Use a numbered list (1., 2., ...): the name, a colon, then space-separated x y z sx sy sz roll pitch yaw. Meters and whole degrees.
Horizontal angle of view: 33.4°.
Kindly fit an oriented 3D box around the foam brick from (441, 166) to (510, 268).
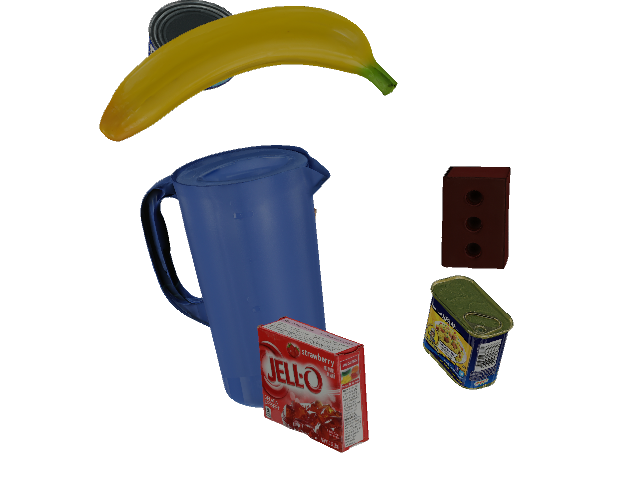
1. foam brick: 0.128 -0.019 0.879 0.053 0.078 0.051 2 15 13

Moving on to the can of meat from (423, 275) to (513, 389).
1. can of meat: 0.160 0.103 1.180 0.057 0.084 0.102 -13 39 -26

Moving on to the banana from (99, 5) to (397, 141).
1. banana: -0.049 -0.114 0.685 0.197 0.069 0.037 -12 -21 -14

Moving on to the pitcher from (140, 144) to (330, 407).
1. pitcher: -0.070 0.036 1.044 0.144 0.243 0.149 -21 22 -33

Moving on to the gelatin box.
1. gelatin box: -0.007 0.100 0.757 0.030 0.073 0.089 -17 21 -39

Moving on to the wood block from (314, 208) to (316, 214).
1. wood block: -0.072 0.055 1.444 0.090 0.206 0.090 13 21 11

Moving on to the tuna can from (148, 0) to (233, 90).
1. tuna can: -0.114 -0.177 0.969 0.086 0.086 0.034 0 -35 -12
